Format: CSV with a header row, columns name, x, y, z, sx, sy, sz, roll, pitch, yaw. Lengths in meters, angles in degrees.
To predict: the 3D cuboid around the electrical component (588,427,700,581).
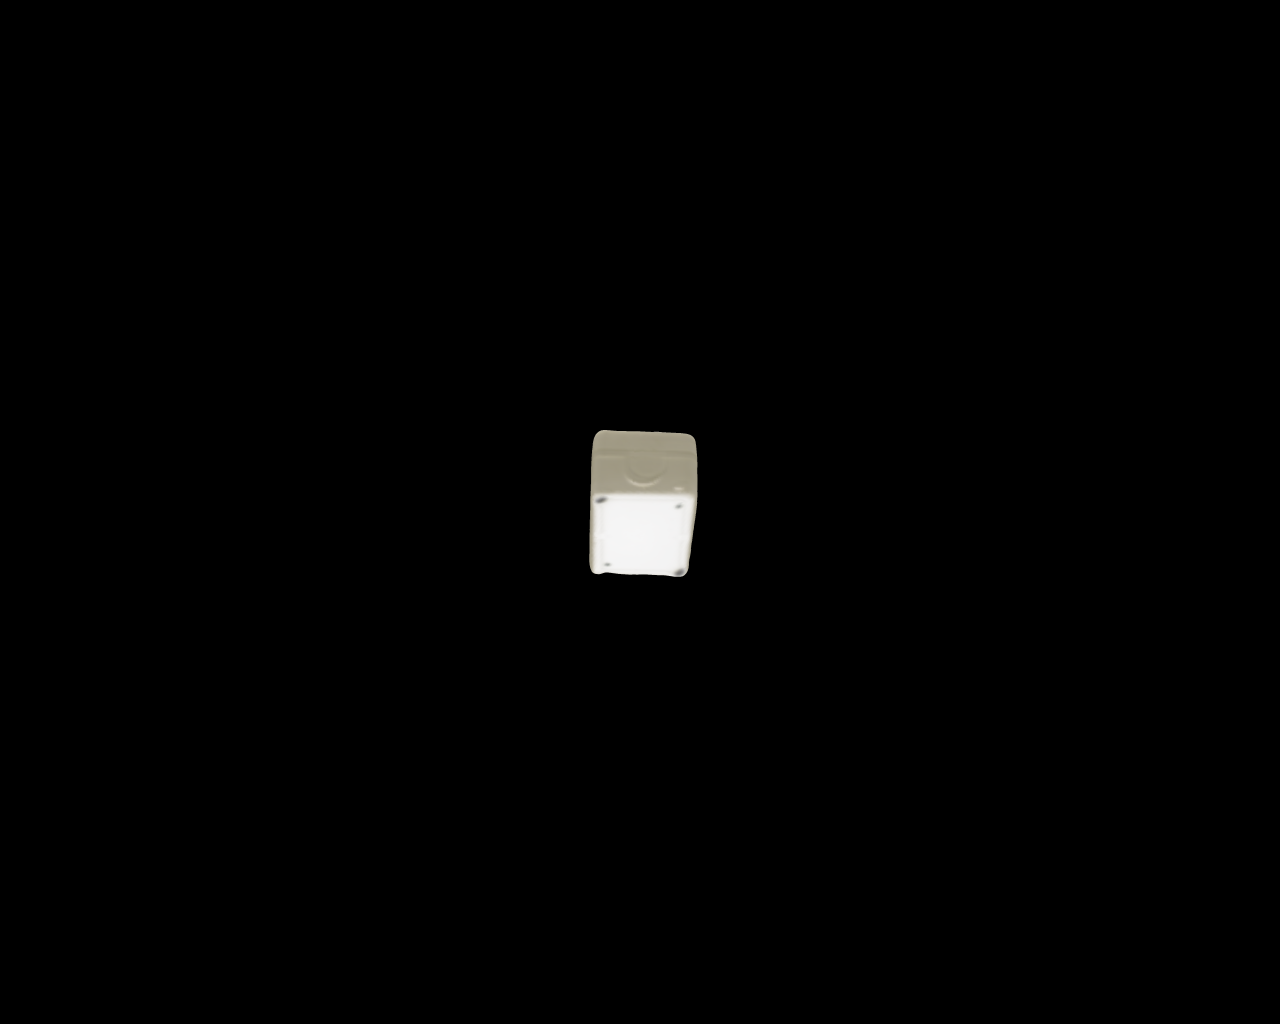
name,x,y,z,sx,sy,sz,roll,pitch,yaw
electrical component,0.001,-0.003,0.650,0.062,0.061,0.096,2,-40,-2
